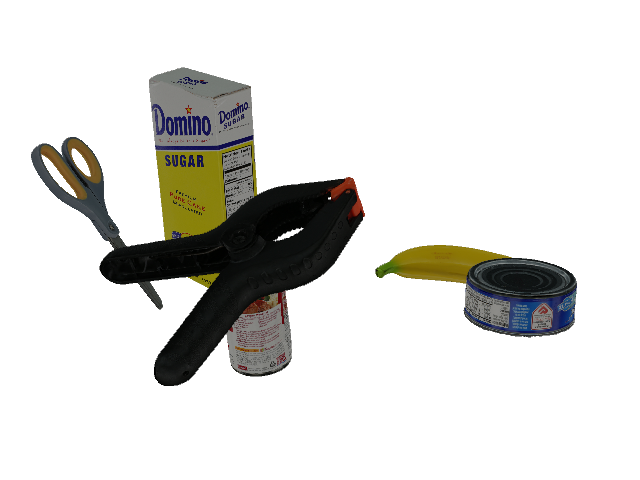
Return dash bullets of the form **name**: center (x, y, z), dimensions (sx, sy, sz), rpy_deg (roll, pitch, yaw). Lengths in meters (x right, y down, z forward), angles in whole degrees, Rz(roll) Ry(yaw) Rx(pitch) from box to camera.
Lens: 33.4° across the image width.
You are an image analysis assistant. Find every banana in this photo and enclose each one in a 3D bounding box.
- **banana**: center (0.158, 0.036, 1.100), dimensions (0.198, 0.037, 0.069), rpy_deg (7, 37, 10)

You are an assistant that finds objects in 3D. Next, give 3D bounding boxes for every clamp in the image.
- **clamp**: center (-0.047, 0.019, 0.653), dimensions (0.171, 0.120, 0.039), rpy_deg (-25, -40, -1)

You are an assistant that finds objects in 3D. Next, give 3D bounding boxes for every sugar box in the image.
- **sugar box**: center (-0.096, -0.049, 0.893), dimensions (0.048, 0.176, 0.093), rpy_deg (-25, 32, -36)

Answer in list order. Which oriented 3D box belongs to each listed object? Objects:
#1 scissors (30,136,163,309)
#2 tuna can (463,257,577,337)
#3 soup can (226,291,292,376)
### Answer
- **scissors**: center (-0.216, -0.027, 1.089), dimensions (0.016, 0.201, 0.096), rpy_deg (-28, 25, 25)
- **tuna can**: center (0.155, 0.043, 0.829), dimensions (0.086, 0.034, 0.086), rpy_deg (0, 19, 0)
- **soup can**: center (-0.067, 0.082, 1.119), dimensions (0.068, 0.102, 0.068), rpy_deg (-5, 25, 2)
